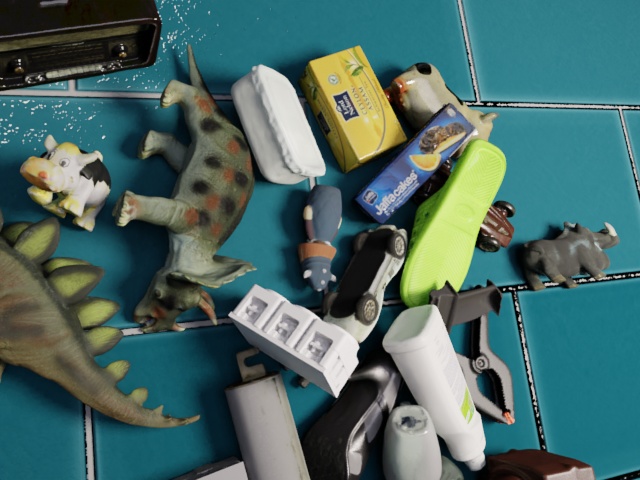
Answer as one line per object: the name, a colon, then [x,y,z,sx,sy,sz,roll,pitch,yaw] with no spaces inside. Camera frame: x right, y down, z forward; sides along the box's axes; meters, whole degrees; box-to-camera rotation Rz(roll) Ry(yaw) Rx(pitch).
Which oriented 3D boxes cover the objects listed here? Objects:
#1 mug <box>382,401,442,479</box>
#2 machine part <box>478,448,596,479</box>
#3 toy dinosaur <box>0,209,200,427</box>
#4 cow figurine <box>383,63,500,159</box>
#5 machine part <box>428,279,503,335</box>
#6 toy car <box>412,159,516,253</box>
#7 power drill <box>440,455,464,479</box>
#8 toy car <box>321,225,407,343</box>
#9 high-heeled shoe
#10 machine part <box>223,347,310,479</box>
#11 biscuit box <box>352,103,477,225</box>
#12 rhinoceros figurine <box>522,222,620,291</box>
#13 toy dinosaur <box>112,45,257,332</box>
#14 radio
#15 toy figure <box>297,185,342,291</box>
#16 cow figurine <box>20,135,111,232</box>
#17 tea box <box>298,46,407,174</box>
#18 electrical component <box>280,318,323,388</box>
mug: [0.124,0.265,0.725,0.081,0.107,0.110,-1,36,8]
machine part: [0.303,0.396,0.721,0.087,0.201,0.201,-2,80,-15]
toy dinosaur: [-0.347,0.087,0.626,0.198,0.105,0.471,-43,98,-25]
cow figurine: [0.206,-0.207,0.887,0.127,0.085,0.195,-40,92,-15]
machine part: [0.215,0.096,0.804,0.139,0.039,0.084,-7,114,-26]
toy car: [0.242,-0.059,0.882,0.202,0.053,0.089,34,67,-8]
power drill: [0.135,0.429,0.731,0.232,0.086,0.207,-38,84,-24]
toy car: [0.066,0.056,0.769,0.056,0.074,0.202,57,48,-35]
high-heeled shoe: [0.055,0.271,0.755,0.145,0.086,0.248,10,97,-52]
machine part: [-0.066,0.261,0.694,0.079,0.079,0.243,-15,84,-21]
biscuit box: [0.139,-0.112,0.813,0.059,0.063,0.202,44,93,-5]
rhinoceros figurine: [0.429,0.024,0.919,0.190,0.073,0.112,-10,71,-18]
toy dinosaur: [-0.155,-0.076,0.723,0.192,0.131,0.405,25,67,-25]
radio: [-0.329,-0.264,0.691,0.230,0.131,0.073,-16,84,-21]
toy figure: [0.000,-0.002,0.785,0.064,0.058,0.154,10,80,-9]
cow figurine: [-0.294,-0.077,0.643,0.068,0.167,0.098,27,73,-6]
tea box: [0.049,-0.203,0.839,0.098,0.068,0.169,-27,89,-23]
electrical component: [-0.010,0.159,0.764,0.063,0.021,0.094,45,68,-5]
